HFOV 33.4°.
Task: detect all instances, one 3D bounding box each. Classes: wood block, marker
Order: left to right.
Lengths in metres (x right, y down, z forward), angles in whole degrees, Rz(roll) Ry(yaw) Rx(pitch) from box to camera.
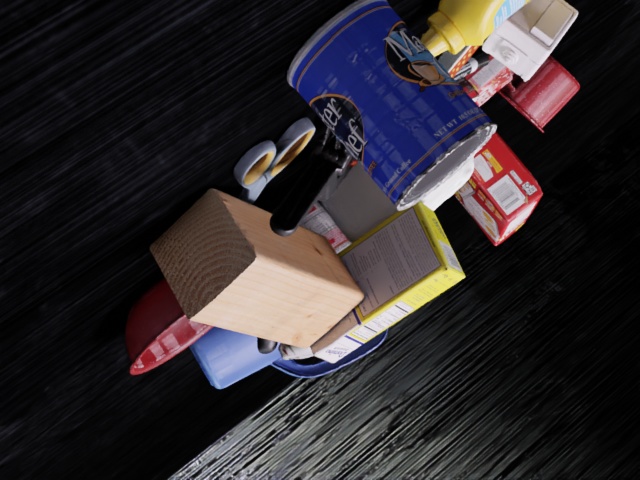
[{"bbox_3d":[-0.056,0.033,1.039,0.090,0.091,0.205,-42,150,15],"label":"wood block"},{"bbox_3d":[0.154,-0.190,1.208,0.120,0.020,0.020,-32,167,-40],"label":"marker"}]

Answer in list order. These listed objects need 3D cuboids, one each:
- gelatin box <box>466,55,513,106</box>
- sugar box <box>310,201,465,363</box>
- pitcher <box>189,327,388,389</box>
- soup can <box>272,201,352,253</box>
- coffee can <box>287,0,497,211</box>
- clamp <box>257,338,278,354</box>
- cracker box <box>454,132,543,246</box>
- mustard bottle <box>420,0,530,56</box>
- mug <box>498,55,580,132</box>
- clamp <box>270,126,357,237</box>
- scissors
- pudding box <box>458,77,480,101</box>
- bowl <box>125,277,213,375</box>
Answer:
[{"bbox_3d":[0.204,-0.196,1.334,0.073,0.030,0.089,-40,170,5],"label":"gelatin box"},{"bbox_3d":[0.057,0.045,1.123,0.176,0.093,0.048,-36,144,22],"label":"sugar box"},{"bbox_3d":[-0.044,0.089,1.312,0.242,0.149,0.145,-30,131,-8],"label":"pitcher"},{"bbox_3d":[-0.008,0.001,1.219,0.068,0.102,0.068,-38,170,-8],"label":"soup can"},{"bbox_3d":[0.056,-0.109,0.849,0.102,0.140,0.103,-38,170,-8],"label":"coffee can"},{"bbox_3d":[-0.073,0.032,1.202,0.039,0.120,0.172,-21,139,-52],"label":"clamp"},{"bbox_3d":[0.236,-0.090,1.537,0.072,0.164,0.213,-37,170,-2],"label":"cracker box"},{"bbox_3d":[0.166,-0.230,0.955,0.191,0.058,0.096,-40,176,2],"label":"mustard bottle"},{"bbox_3d":[0.295,-0.214,1.462,0.081,0.093,0.117,-47,132,11],"label":"mug"},{"bbox_3d":[0.006,-0.073,1.030,0.164,0.036,0.210,-62,174,-1],"label":"clamp"},{"bbox_3d":[-0.076,-0.044,1.021,0.202,0.016,0.096,-47,166,34],"label":"scissors"},{"bbox_3d":[0.128,-0.140,1.280,0.089,0.039,0.114,-28,163,-45],"label":"pudding box"},{"bbox_3d":[-0.154,0.075,1.148,0.162,0.055,0.162,-38,170,-8],"label":"bowl"}]
